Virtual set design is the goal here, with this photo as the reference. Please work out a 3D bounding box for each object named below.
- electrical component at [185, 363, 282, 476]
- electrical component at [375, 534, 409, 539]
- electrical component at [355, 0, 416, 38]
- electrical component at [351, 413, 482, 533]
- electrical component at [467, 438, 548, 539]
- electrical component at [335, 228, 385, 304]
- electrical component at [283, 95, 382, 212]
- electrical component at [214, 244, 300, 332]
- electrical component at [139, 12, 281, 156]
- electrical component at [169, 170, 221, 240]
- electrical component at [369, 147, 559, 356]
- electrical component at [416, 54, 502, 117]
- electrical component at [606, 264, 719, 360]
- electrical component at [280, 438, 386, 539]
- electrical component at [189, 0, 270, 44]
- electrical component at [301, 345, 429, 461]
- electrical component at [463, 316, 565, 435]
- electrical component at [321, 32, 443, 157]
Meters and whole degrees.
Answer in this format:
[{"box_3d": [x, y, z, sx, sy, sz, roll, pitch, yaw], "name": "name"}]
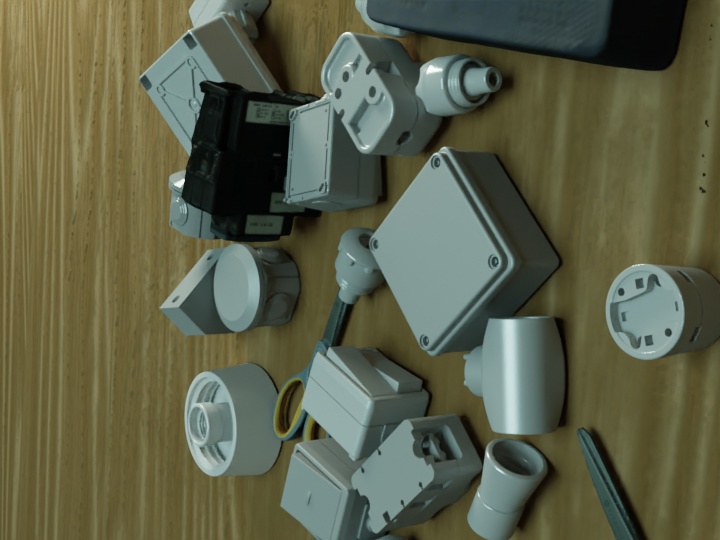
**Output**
[{"box_3d": [-0.128, 0.145, 1.024, 0.108, 0.060, 0.108, 2, 93, 53], "name": "electrical component"}, {"box_3d": [0.016, 0.238, 0.855, 0.062, 0.048, 0.048, -36, 63, 55], "name": "electrical component"}, {"box_3d": [0.021, -0.205, 0.839, 0.062, 0.043, 0.043, 27, 112, 50], "name": "electrical component"}, {"box_3d": [0.045, 0.152, 0.806, 0.089, 0.056, 0.050, -53, 52, 39], "name": "electrical component"}, {"box_3d": [0.100, 0.155, 0.748, 0.044, 0.044, 0.065, 45, 129, 42], "name": "electrical component"}, {"box_3d": [0.000, 0.000, 0.871, 0.048, 0.048, 0.062, 56, 138, 35], "name": "electrical component"}, {"box_3d": [-0.019, -0.099, 0.883, 0.062, 0.061, 0.096, -7, 77, 52], "name": "electrical component"}, {"box_3d": [-0.097, 0.016, 0.989, 0.080, 0.051, 0.080, 2, 92, 52], "name": "electrical component"}, {"box_3d": [-0.135, -0.163, 0.997, 0.109, 0.056, 0.108, -25, 100, 49], "name": "electrical component"}, {"box_3d": [-0.143, -0.064, 1.025, 0.080, 0.080, 0.051, 31, 120, 48], "name": "electrical component"}, {"box_3d": [0.071, -0.013, 0.767, 0.108, 0.056, 0.108, -53, 51, 38], "name": "electrical component"}, {"box_3d": [0.074, -0.133, 0.772, 0.062, 0.043, 0.043, 3, 93, 51], "name": "electrical component"}, {"box_3d": [0.182, 0.024, 0.633, 0.055, 0.047, 0.055, 2, 92, 52], "name": "electrical component"}, {"box_3d": [-0.016, 0.187, 0.880, 0.096, 0.061, 0.061, 33, 116, 47], "name": "electrical component"}, {"box_3d": [-0.119, -0.234, 1.015, 0.066, 0.047, 0.076, -44, 58, 43], "name": "electrical component"}, {"box_3d": [0.001, 0.098, 0.856, 0.096, 0.062, 0.061, 37, 119, 45], "name": "electrical component"}, {"box_3d": [0.099, 0.071, 0.743, 0.079, 0.043, 0.077, -2, 89, 52], "name": "electrical component"}, {"box_3d": [0.020, -0.134, 0.828, 0.053, 0.059, 0.095, -54, 50, 38], "name": "electrical component"}]
